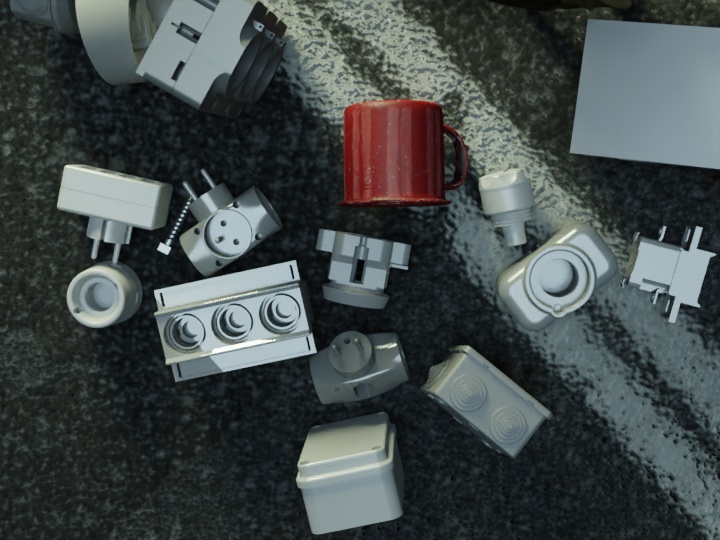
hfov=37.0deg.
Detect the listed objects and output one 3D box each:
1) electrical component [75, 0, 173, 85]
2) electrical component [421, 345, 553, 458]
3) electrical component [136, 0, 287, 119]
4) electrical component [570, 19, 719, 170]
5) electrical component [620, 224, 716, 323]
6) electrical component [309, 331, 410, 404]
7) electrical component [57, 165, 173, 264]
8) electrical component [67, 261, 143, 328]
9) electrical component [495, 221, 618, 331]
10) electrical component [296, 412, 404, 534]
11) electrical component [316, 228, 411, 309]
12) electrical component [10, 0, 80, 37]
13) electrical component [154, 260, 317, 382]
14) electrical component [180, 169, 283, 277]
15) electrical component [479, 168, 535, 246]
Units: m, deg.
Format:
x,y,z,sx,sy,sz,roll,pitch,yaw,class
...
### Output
x,y,z,sx,sy,sz,roll,pitch,yaw,class
-0.186,-0.201,0.872,0.064,0.099,0.099,-10,95,11,electrical component
0.100,0.108,0.885,0.100,0.100,0.048,39,84,-1,electrical component
-0.108,-0.171,0.842,0.062,0.150,0.089,30,97,1,electrical component
0.270,-0.134,0.849,0.186,0.060,0.105,9,96,18,electrical component
0.254,-0.001,0.892,0.064,0.042,0.081,15,96,6,electrical component
-0.004,0.076,0.900,0.077,0.079,0.043,-16,61,5,electrical component
-0.211,-0.044,0.914,0.083,0.047,0.075,13,96,2,electrical component
-0.220,0.022,0.921,0.055,0.047,0.055,0,96,4,electrical component
0.162,0.005,0.889,0.095,0.059,0.053,-38,92,6,electrical component
-0.006,0.165,0.890,0.078,0.113,0.057,-13,98,5,electrical component
0.000,0.000,0.900,0.078,0.058,0.057,10,94,2,electrical component
-0.248,-0.236,0.881,0.051,0.080,0.080,16,97,7,electrical component
-0.103,0.041,0.908,0.121,0.063,0.078,-12,95,5,electrical component
-0.119,-0.047,0.908,0.077,0.044,0.079,-33,95,6,electrical component
0.124,-0.051,0.894,0.043,0.043,0.062,-12,96,5,electrical component
